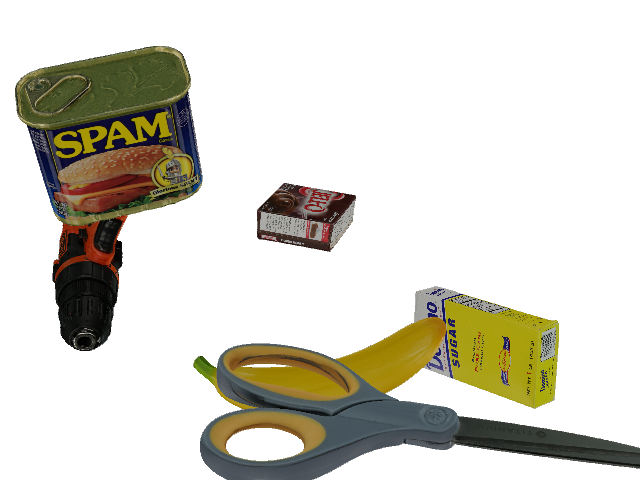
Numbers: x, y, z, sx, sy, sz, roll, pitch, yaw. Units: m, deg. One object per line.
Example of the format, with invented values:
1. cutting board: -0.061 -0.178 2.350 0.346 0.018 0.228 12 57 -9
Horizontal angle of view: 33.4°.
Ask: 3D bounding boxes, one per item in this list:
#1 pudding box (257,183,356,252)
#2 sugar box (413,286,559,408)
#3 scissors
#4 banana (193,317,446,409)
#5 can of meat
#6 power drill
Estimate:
1. pudding box: -0.015 -0.028 1.219 0.090 0.039 0.113 9 23 12
2. sugar box: 0.182 0.117 1.199 0.177 0.093 0.048 14 18 43
3. scissors: 0.036 0.090 0.461 0.202 0.016 0.096 15 34 23
4. banana: 0.008 0.096 0.793 0.197 0.069 0.037 -7 -39 -12
5. can of meat: -0.126 -0.062 0.653 0.102 0.084 0.057 -13 45 -9
6. power drill: -0.166 -0.025 0.869 0.057 0.188 0.184 20 28 -25
